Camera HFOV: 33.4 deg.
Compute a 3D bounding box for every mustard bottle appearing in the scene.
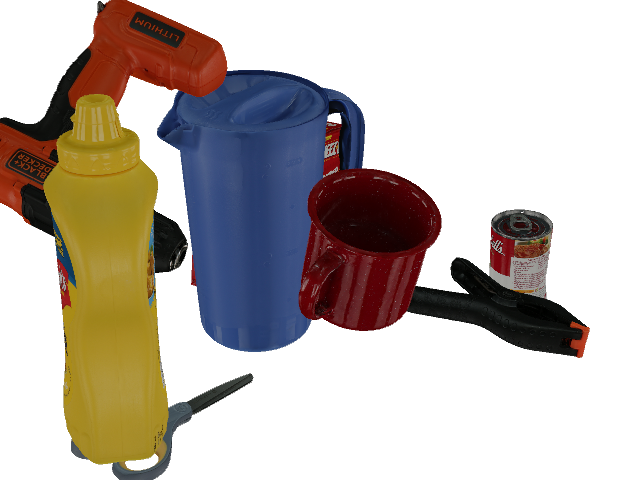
[{"bbox_3d":[-0.113,0.016,0.567,0.058,0.192,0.096,-4,26,-12],"label":"mustard bottle"}]

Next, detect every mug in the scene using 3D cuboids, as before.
[{"bbox_3d":[0.024,0.015,0.744,0.093,0.081,0.117,30,45,20],"label":"mug"}]

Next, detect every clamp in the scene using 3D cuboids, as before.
[{"bbox_3d":[0.169,0.060,0.996,0.172,0.039,0.120,20,31,20],"label":"clamp"}]

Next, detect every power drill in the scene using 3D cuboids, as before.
[{"bbox_3d":[-0.144,-0.079,0.772,0.184,0.187,0.057,26,-30,9],"label":"power drill"}]

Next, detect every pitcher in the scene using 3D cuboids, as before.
[{"bbox_3d":[-0.050,-0.025,0.972,0.149,0.243,0.144,11,33,16],"label":"pitcher"}]

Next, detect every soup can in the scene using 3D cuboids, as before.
[{"bbox_3d":[0.226,0.025,1.209,0.068,0.102,0.068,-2,29,1],"label":"soup can"}]

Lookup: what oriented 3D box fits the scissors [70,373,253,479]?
[{"bbox_3d":[-0.124,0.169,0.967,0.201,0.016,0.096,-11,33,-33],"label":"scissors"}]

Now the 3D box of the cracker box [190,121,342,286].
[{"bbox_3d":[-0.063,-0.036,1.218,0.164,0.214,0.072,14,22,26],"label":"cracker box"}]
